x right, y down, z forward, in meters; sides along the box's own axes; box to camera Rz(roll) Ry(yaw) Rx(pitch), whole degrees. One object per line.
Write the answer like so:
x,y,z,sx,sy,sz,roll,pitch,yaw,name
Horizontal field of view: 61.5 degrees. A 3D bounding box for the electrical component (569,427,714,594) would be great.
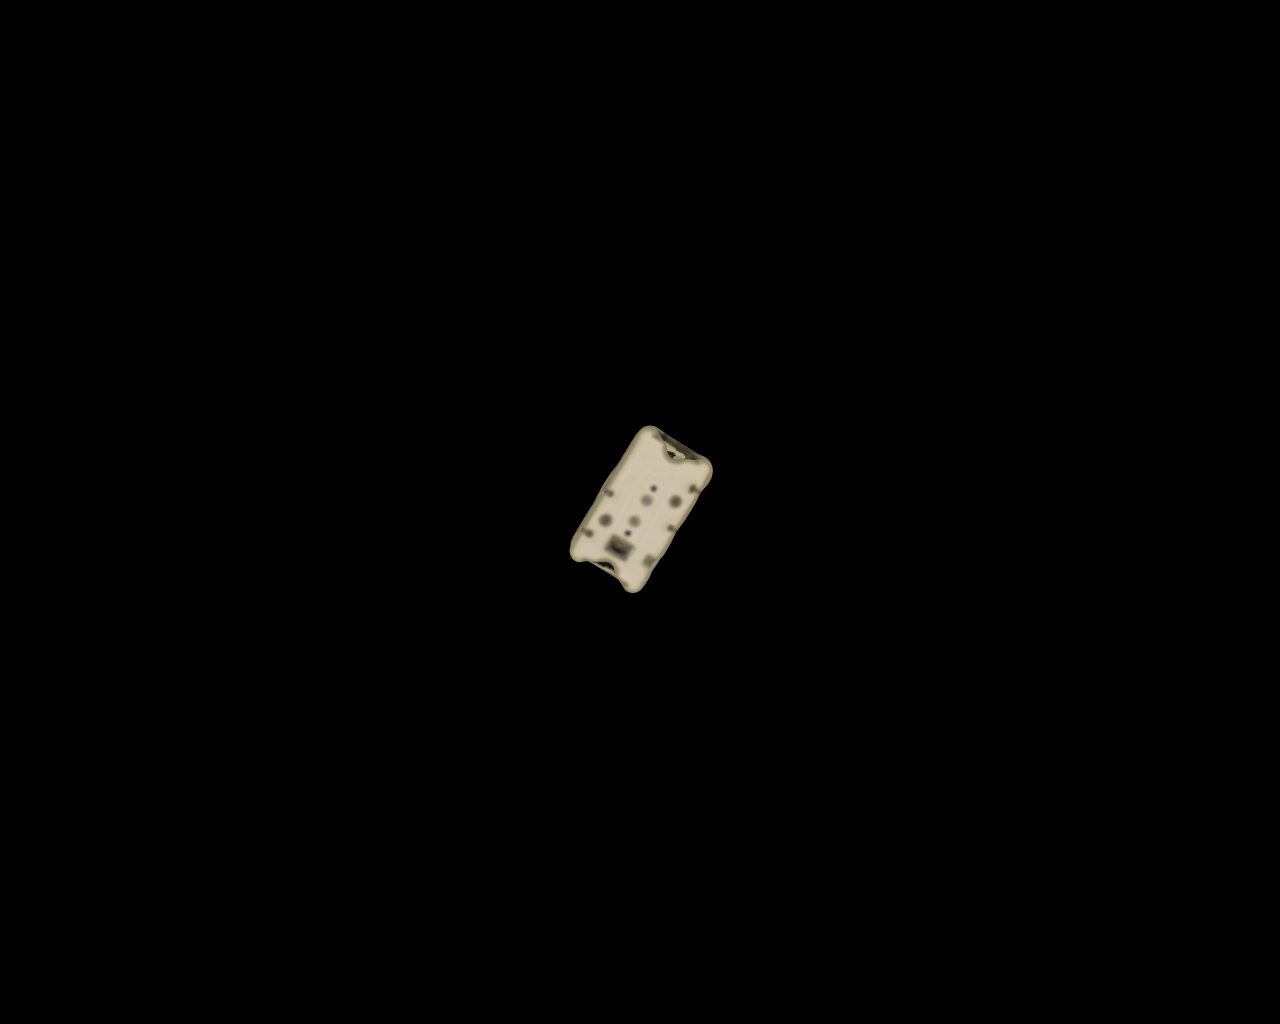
0.001,-0.003,0.650,0.050,0.089,0.056,32,4,-2,electrical component
